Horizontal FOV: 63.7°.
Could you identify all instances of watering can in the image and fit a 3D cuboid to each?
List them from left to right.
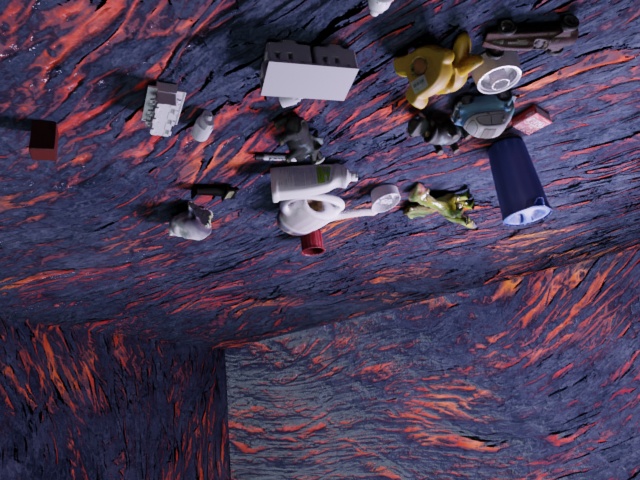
[{"bbox_3d":[0.005,-0.086,1.702,0.346,0.106,0.221,11,153,-36],"label":"watering can"}]

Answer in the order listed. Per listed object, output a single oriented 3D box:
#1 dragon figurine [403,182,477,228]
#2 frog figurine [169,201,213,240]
[{"bbox_3d":[0.422,-0.107,1.849,0.242,0.124,0.404,2,162,25],"label":"dragon figurine"},{"bbox_3d":[-0.431,-0.040,1.659,0.158,0.124,0.138,-31,169,22],"label":"frog figurine"}]
